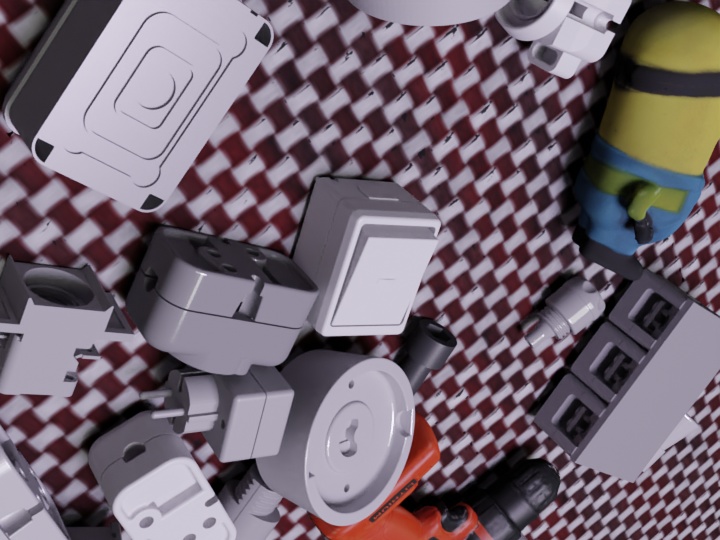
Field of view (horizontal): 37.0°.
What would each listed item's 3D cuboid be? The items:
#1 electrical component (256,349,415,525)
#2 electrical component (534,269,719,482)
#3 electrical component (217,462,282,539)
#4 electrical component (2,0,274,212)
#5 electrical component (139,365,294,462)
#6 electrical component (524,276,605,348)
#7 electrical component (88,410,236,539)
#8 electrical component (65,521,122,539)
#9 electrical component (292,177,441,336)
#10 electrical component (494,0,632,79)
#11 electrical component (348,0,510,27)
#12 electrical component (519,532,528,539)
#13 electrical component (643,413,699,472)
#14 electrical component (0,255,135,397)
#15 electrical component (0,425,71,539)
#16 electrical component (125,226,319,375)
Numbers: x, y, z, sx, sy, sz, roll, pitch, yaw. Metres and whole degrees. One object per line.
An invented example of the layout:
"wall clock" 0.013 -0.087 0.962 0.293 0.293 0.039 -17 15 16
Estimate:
"electrical component" -0.021 0.102 0.691 0.108 0.060 0.108 -18 113 -48
"electrical component" 0.217 0.083 0.847 0.089 0.062 0.150 25 104 -42
"electrical component" -0.076 0.160 0.713 0.043 0.043 0.081 27 102 -42
"electrical component" -0.107 -0.095 0.510 0.078 0.057 0.113 28 102 -42
"electrical component" -0.090 0.075 0.631 0.077 0.066 0.047 -2 120 -33
"electrical component" 0.147 0.034 0.786 0.061 0.035 0.035 -39 133 -3
"electrical component" -0.121 0.134 0.654 0.054 0.059 0.095 -32 132 -13
"electrical component" -0.168 0.208 0.636 0.048 0.100 0.099 5 105 -18
"electrical component" 0.000 0.000 0.645 0.062 0.061 0.096 1 119 -35
"electrical component" 0.114 -0.156 0.620 0.057 0.058 0.078 10 114 -41
"electrical component" 0.034 -0.167 0.533 0.099 0.099 0.064 -22 136 -21
"electrical component" 0.122 0.230 0.893 0.040 0.046 0.040 -17 127 -24
"electrical component" 0.253 0.141 0.927 0.065 0.044 0.044 -46 134 7
"electrical component" -0.167 0.032 0.566 0.081 0.042 0.063 9 116 -37
"electrical component" -0.210 0.129 0.594 0.059 0.054 0.095 -30 132 -14
"electrical component" -0.079 0.019 0.608 0.095 0.054 0.059 13 111 -39
